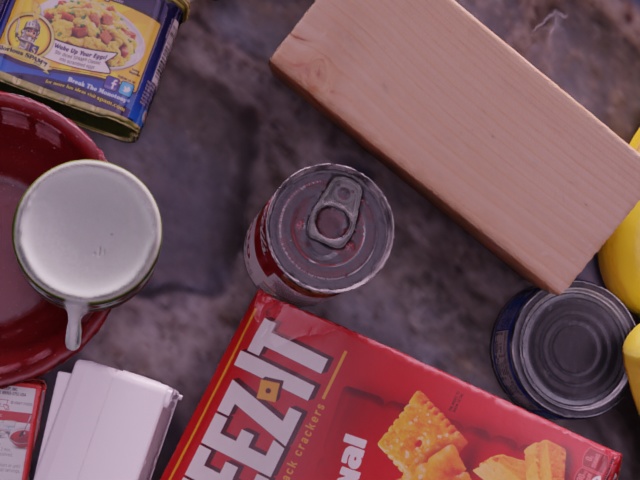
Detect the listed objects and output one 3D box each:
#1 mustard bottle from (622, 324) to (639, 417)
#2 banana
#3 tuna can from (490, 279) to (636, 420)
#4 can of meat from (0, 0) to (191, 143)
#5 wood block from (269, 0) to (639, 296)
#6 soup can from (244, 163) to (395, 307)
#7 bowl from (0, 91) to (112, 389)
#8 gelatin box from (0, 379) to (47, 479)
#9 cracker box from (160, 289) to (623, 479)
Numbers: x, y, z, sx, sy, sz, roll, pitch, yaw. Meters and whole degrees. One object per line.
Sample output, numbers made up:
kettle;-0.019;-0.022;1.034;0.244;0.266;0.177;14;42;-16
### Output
mustard bottle;0.238;0.135;0.633;0.096;0.058;0.191;-28;103;-44
banana;0.220;-0.036;0.680;0.069;0.037;0.198;26;79;-24
tuna can;0.150;0.067;0.651;0.086;0.034;0.086;1;82;-11
can of meat;-0.136;-0.112;0.610;0.102;0.057;0.084;19;81;-7
wood block;0.078;-0.069;0.619;0.206;0.090;0.091;38;92;-3
soup can;-0.004;0.001;0.595;0.068;0.102;0.068;1;82;-11
bowl;-0.186;0.002;0.584;0.162;0.055;0.162;1;82;-11
gelatin box;-0.193;0.116;0.581;0.073;0.030;0.089;8;81;-8
cracker box;0.028;0.144;0.565;0.214;0.072;0.164;24;77;14
